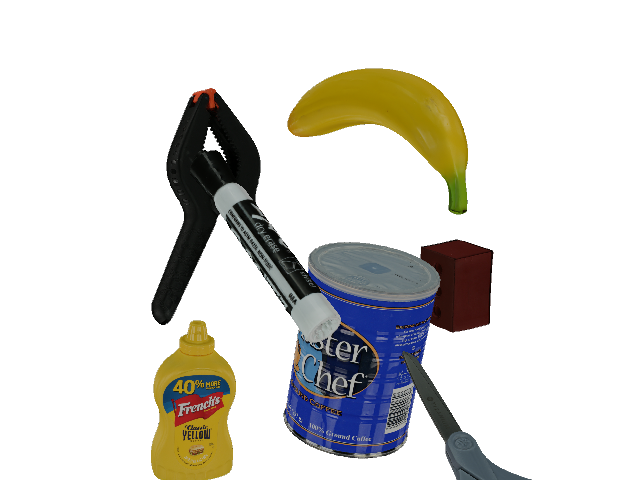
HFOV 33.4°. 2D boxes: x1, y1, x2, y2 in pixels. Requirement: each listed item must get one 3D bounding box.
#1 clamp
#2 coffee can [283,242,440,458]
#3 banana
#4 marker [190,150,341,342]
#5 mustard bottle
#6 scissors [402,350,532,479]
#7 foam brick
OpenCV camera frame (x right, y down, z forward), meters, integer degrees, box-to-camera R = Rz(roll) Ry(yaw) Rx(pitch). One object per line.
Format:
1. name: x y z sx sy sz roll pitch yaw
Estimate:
1. clamp: -0.084 -0.033 0.986 0.164 0.210 0.036 -3 2 -36
2. coffee can: 0.031 0.084 0.842 0.102 0.140 0.103 8 20 -3
3. banana: 0.037 -0.080 0.701 0.037 0.070 0.198 19 9 -37
4. marker: -0.030 -0.001 0.517 0.020 0.020 0.121 0 44 -47
5. mustard bottle: -0.148 0.186 1.256 0.096 0.192 0.058 0 16 -15
6. scissors: 0.105 0.131 0.634 0.096 0.016 0.201 2 33 -3
7. foam brick: 0.133 0.044 1.051 0.051 0.078 0.053 -12 20 -34
